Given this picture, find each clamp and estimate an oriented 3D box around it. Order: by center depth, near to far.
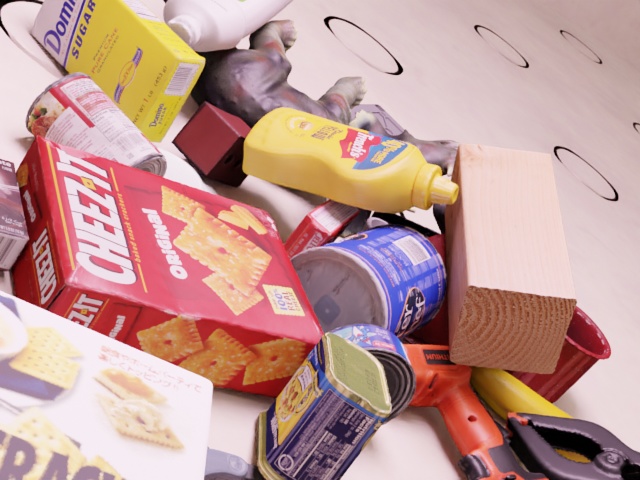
[{"bbox_3d":[0.249,0.208,0.915,0.210,0.036,0.164,19,32,25],"label":"clamp"},{"bbox_3d":[0.137,0.010,1.152,0.171,0.039,0.120,44,-22,-30],"label":"clamp"}]

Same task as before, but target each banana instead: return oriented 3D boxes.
[{"bbox_3d":[0.215,0.168,1.020,0.197,0.037,0.069,35,26,-6],"label":"banana"}]

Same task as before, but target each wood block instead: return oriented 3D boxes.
[{"bbox_3d":[0.163,0.012,0.949,0.091,0.090,0.206,6,39,0],"label":"wood block"}]

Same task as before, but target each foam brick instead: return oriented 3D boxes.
[{"bbox_3d":[-0.092,-0.088,1.004,0.051,0.053,0.078,44,10,17],"label":"foam brick"}]

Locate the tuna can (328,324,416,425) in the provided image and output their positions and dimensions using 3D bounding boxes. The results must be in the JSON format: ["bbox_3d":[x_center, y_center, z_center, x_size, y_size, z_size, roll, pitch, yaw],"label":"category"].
[{"bbox_3d":[0.028,0.106,0.818,0.086,0.086,0.034,24,27,-28],"label":"tuna can"}]

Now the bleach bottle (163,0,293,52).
[{"bbox_3d":[-0.095,-0.252,1.084,0.102,0.068,0.250,26,37,8],"label":"bleach bottle"}]

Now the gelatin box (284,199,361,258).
[{"bbox_3d":[-0.006,0.001,0.963,0.030,0.073,0.089,41,25,5],"label":"gelatin box"}]

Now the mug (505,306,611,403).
[{"bbox_3d":[0.225,0.111,1.077,0.117,0.082,0.093,9,38,-47],"label":"mug"}]

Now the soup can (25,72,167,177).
[{"bbox_3d":[-0.182,-0.078,0.870,0.102,0.069,0.068,46,26,14],"label":"soup can"}]

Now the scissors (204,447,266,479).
[{"bbox_3d":[-0.065,0.158,0.687,0.201,0.016,0.096,31,27,-16],"label":"scissors"}]

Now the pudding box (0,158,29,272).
[{"bbox_3d":[-0.259,-0.030,0.718,0.113,0.039,0.090,19,31,-36],"label":"pudding box"}]

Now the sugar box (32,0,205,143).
[{"bbox_3d":[-0.190,-0.179,0.987,0.176,0.093,0.048,43,23,23],"label":"sugar box"}]

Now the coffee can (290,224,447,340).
[{"bbox_3d":[0.036,0.046,0.910,0.103,0.103,0.140,45,25,14],"label":"coffee can"}]

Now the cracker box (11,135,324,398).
[{"bbox_3d":[-0.115,0.022,0.786,0.213,0.072,0.164,18,31,-35],"label":"cracker box"}]

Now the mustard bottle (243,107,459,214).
[{"bbox_3d":[0.033,-0.066,0.963,0.192,0.058,0.096,18,31,21],"label":"mustard bottle"}]

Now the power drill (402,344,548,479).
[{"bbox_3d":[0.112,0.171,0.858,0.184,0.057,0.188,10,39,-49],"label":"power drill"}]

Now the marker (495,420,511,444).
[{"bbox_3d":[0.125,0.142,0.965,0.121,0.020,0.020,44,25,12],"label":"marker"}]

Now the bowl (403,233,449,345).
[{"bbox_3d":[0.136,0.042,1.025,0.162,0.055,0.162,4,39,-3],"label":"bowl"}]

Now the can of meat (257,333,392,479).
[{"bbox_3d":[0.003,0.121,0.737,0.057,0.084,0.102,32,13,-12],"label":"can of meat"}]
